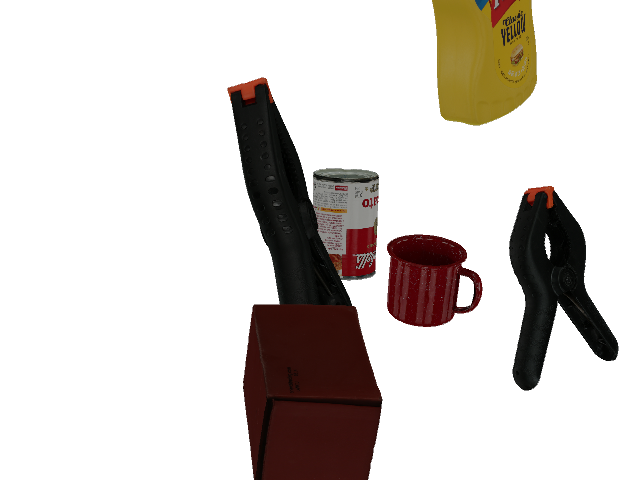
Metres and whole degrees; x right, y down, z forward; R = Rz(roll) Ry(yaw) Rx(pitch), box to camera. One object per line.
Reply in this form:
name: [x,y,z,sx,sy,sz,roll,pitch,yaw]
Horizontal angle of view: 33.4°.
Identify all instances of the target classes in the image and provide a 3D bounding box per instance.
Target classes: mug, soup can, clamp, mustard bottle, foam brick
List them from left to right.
clamp: [-0.019,-0.009,0.751,0.036,0.210,0.164,-15,5,10]
foam brick: [-0.006,0.071,0.495,0.053,0.051,0.078,3,28,-9]
soup can: [0.024,-0.018,1.073,0.068,0.102,0.068,2,13,-1]
mug: [0.132,0.051,1.241,0.117,0.081,0.093,13,25,21]
mustard bottle: [0.116,-0.187,0.767,0.058,0.191,0.096,18,40,38]
clamp: [0.194,0.043,0.914,0.120,0.171,0.039,-23,7,-39]
